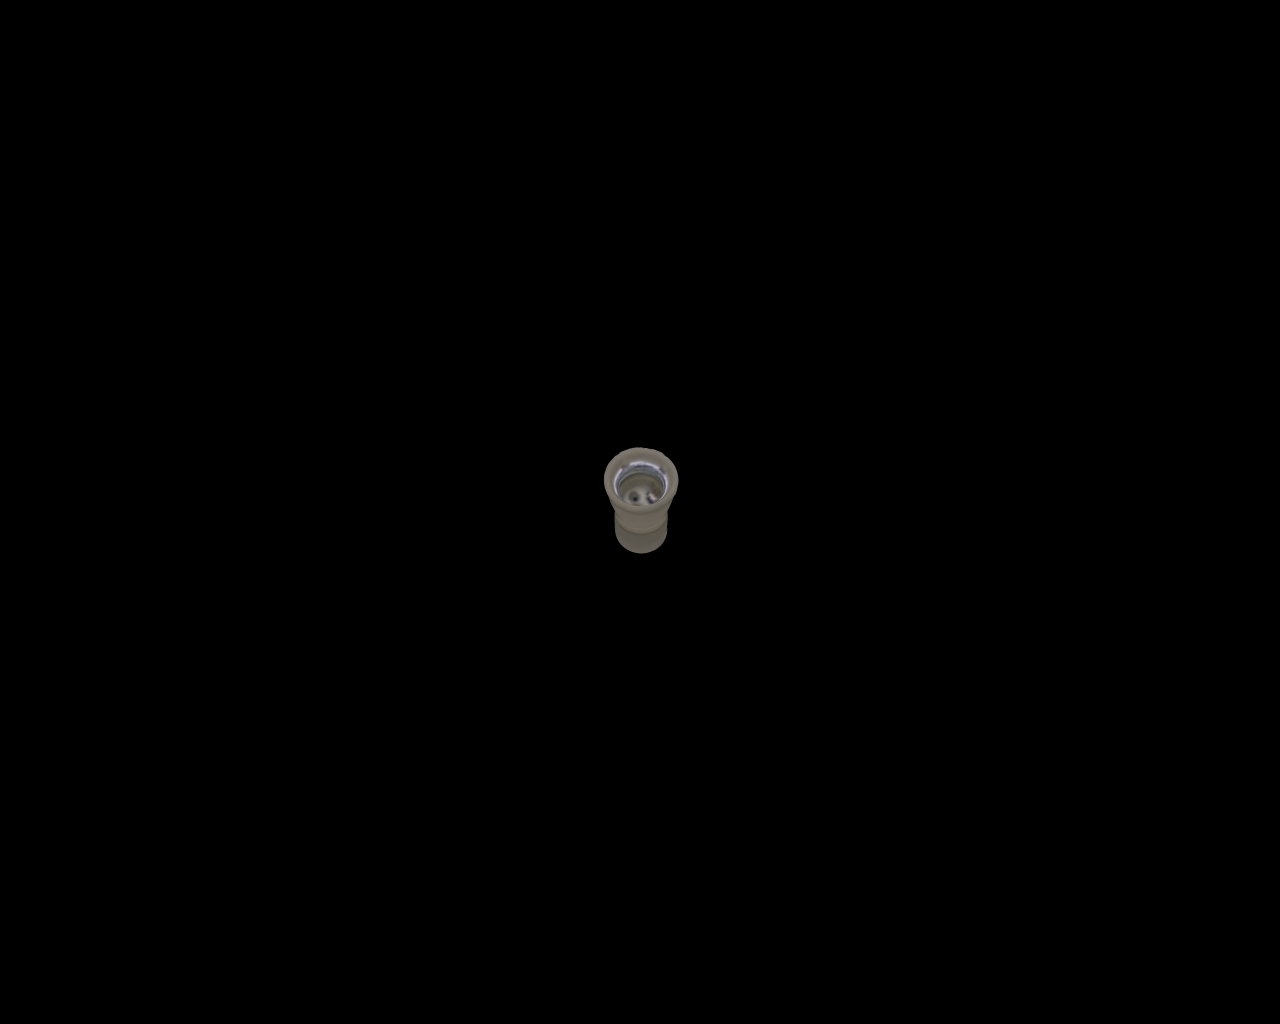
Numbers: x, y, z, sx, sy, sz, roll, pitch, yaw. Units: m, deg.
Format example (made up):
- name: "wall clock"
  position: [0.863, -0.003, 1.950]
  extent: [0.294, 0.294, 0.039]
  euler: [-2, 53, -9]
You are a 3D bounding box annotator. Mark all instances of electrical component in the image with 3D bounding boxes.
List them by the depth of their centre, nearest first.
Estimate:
- name: "electrical component"
  position: [0.001, -0.003, 0.650]
  extent: [0.044, 0.044, 0.065]
  euler: [0, -34, 0]
